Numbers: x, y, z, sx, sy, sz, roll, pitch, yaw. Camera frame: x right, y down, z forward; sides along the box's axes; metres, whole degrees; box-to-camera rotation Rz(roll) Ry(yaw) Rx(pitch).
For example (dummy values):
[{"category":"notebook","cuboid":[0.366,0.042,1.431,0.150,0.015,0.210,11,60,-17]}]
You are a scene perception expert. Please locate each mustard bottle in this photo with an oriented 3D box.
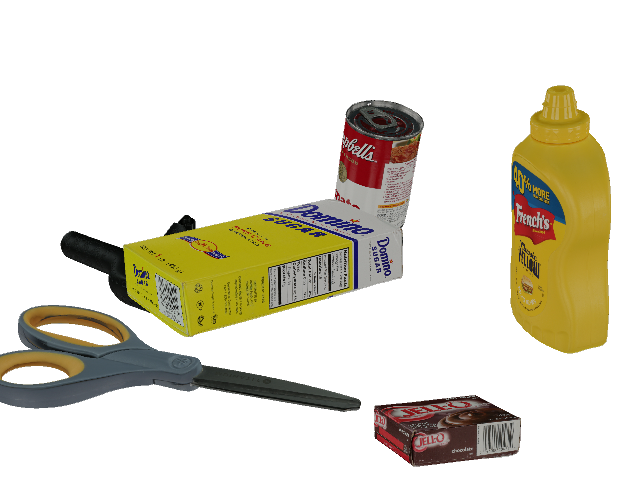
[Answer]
[{"category":"mustard bottle","cuboid":[0.174,-0.020,0.780,0.058,0.192,0.096,-12,27,-13]}]

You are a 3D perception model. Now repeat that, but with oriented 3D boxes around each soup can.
[{"category":"soup can","cuboid":[0.049,-0.063,0.941,0.068,0.102,0.068,5,34,-4]}]

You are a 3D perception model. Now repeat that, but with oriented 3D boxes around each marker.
[{"category":"marker","cuboid":[-0.146,0.025,1.197,0.020,0.121,0.020,-1,32,0]}]

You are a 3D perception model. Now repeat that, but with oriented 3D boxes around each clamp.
[{"category":"clamp","cuboid":[-0.147,0.022,0.956,0.120,0.039,0.172,-16,31,-30]}]

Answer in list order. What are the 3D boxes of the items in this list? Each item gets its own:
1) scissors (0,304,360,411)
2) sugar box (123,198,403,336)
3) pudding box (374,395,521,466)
[{"category":"scissors","cuboid":[-0.089,0.075,0.552,0.202,0.016,0.096,16,29,27]},{"category":"sugar box","cuboid":[-0.038,0.014,0.749,0.175,0.048,0.093,-17,25,-31]},{"category":"pudding box","cuboid":[0.118,0.177,1.003,0.113,0.039,0.090,-1,7,-20]}]
